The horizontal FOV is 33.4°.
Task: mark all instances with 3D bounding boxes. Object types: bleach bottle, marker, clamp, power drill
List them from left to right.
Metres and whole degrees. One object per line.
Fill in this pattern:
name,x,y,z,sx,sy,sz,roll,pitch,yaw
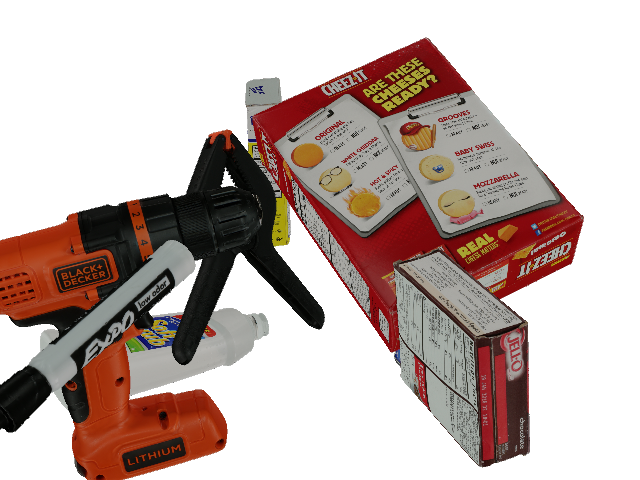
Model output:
marker,-0.099,0.040,0.464,0.020,0.020,0.121,0,33,42
power drill,-0.115,0.061,0.706,0.184,0.187,0.057,-14,27,-7
bleach bottle,-0.178,0.119,1.202,0.250,0.068,0.103,-13,32,-29
clamp,-0.069,0.003,0.993,0.164,0.210,0.036,-3,0,-37

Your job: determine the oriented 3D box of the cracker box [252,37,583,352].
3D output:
cracker box,0.070,-0.039,0.822,0.164,0.214,0.072,-26,-33,-14

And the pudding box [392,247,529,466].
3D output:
pudding box,0.084,0.068,0.646,0.039,0.090,0.114,-14,27,-18

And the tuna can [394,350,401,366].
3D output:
tuna can,0.112,0.095,0.996,0.086,0.034,0.086,0,17,0

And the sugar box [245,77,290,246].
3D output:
sugar box,-0.062,-0.090,1.232,0.048,0.176,0.093,-5,26,-1
